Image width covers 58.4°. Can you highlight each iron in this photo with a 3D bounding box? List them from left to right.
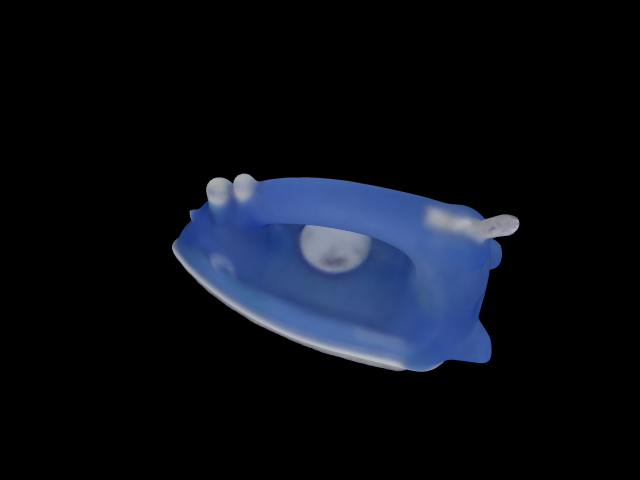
[{"bbox_3d":[0.004,0.001,0.400,0.258,0.141,0.119,11,60,7],"label":"iron"}]
